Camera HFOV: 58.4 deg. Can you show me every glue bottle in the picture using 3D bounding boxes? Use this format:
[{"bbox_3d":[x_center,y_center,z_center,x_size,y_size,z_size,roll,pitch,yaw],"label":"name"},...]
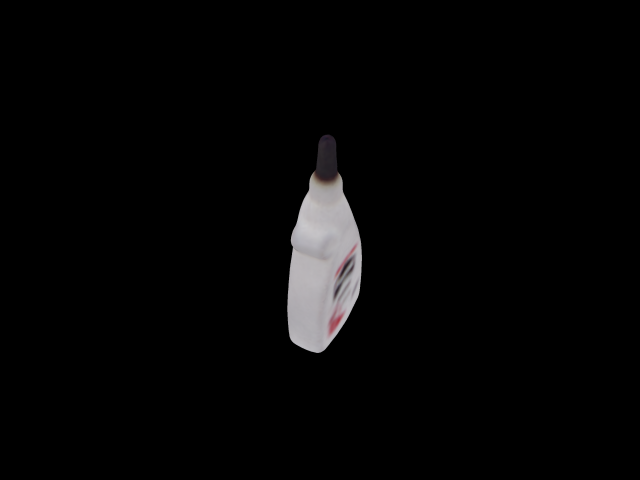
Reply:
[{"bbox_3d":[0.004,0.001,0.400,0.037,0.173,0.078,17,48,17],"label":"glue bottle"}]
